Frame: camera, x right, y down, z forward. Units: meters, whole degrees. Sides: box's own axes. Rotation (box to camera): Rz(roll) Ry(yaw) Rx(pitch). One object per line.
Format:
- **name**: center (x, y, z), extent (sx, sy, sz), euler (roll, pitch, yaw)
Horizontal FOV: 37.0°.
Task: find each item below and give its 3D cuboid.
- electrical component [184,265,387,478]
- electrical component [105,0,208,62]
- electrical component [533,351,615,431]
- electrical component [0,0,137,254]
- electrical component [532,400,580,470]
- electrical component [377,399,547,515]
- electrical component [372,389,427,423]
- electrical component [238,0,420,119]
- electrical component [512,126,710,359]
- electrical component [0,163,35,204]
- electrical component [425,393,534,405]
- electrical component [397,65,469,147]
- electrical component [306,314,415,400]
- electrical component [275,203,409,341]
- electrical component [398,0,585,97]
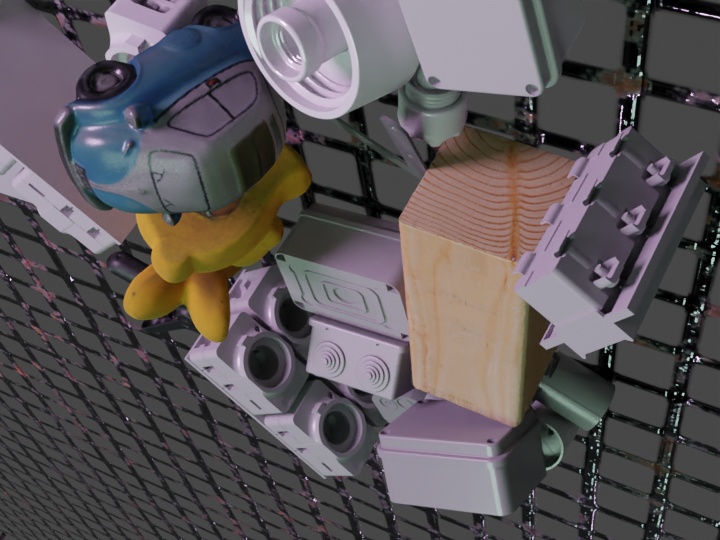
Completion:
- **electrical component**: center (-0.053, 0.095, 0.991), extent (0.186, 0.105, 0.060), euler (45, 148, -23)
- **electrical component**: center (-0.137, -0.150, 0.741), extent (0.050, 0.055, 0.089), euler (23, 150, 14)
- **electrical component**: center (0.155, 0.088, 0.850), extent (0.081, 0.043, 0.043), euler (31, 151, -1)
- **electrical component**: center (-0.242, -0.112, 0.846), extent (0.186, 0.105, 0.060), euler (42, 149, -19)
- **electrical component**: center (0.156, 0.128, 0.883), extent (0.043, 0.081, 0.043), euler (8, 109, 24)
- **electrical component**: center (0.079, 0.142, 0.836), extent (0.113, 0.078, 0.057), euler (-1, 108, 35)
- **electrical component**: center (0.054, 0.112, 0.973), extent (0.080, 0.051, 0.080), euler (23, 150, 14)
- **electrical component**: center (-0.024, -0.138, 0.617), extent (0.108, 0.060, 0.108), euler (34, 145, 29)
- **electrical component**: center (0.142, -0.019, 0.617), extent (0.063, 0.121, 0.079), euler (39, 150, -10)
- **electrical component**: center (-0.291, -0.111, 0.943), extent (0.109, 0.056, 0.108), euler (17, 148, 23)
- **electrical component**: center (0.109, 0.120, 0.925), extent (0.062, 0.061, 0.096), euler (-2, 139, 41)
- **electrical component**: center (0.044, -0.109, 0.650), extent (0.043, 0.043, 0.062), euler (22, 148, 16)
- **electrical component**: center (0.013, 0.065, 0.893), extent (0.100, 0.100, 0.048), euler (16, 106, 25)
- **electrical component**: center (0.000, 0.000, 0.844), extent (0.113, 0.057, 0.078), euler (16, 148, 25)
- **electrical component**: center (0.064, -0.149, 0.555), extent (0.078, 0.057, 0.113), euler (11, 145, 31)
